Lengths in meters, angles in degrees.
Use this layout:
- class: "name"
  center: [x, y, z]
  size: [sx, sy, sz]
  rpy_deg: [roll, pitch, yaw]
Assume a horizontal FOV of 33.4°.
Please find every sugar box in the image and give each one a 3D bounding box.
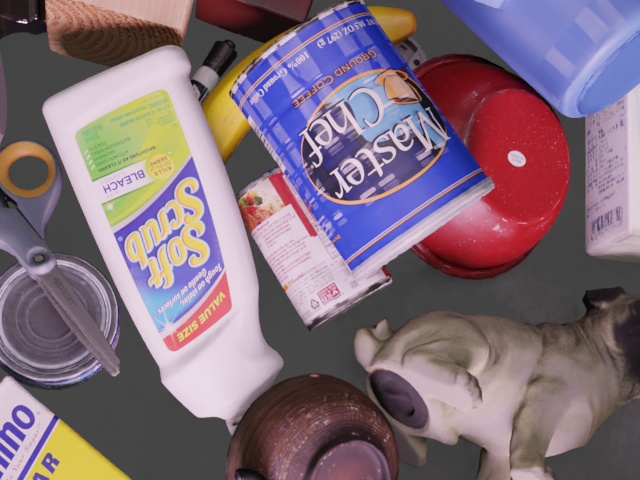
- class: "sugar box"
  center: [-0.152, 0.173, 0.642]
  size: [0.176, 0.048, 0.093]
  rpy_deg: [38, 72, 6]

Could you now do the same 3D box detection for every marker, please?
- class: "marker"
  center: [-0.094, -0.093, 0.747]
  size: [0.020, 0.020, 0.121]
  rpy_deg: [32, 72, -2]

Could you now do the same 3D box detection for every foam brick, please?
- class: "foam brick"
  center: [-0.044, -0.178, 0.762]
  size: [0.078, 0.053, 0.051]
  rpy_deg: [19, 73, -8]

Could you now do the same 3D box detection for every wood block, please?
- class: "wood block"
  center: [-0.119, -0.229, 0.741]
  size: [0.090, 0.090, 0.206]
  rpy_deg: [13, 73, -8]

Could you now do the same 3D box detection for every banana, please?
- class: "banana"
  center: [-0.026, -0.103, 0.732]
  size: [0.198, 0.037, 0.069]
  rpy_deg: [-42, 83, 5]

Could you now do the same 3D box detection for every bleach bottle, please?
- class: "bleach bottle"
  center: [-0.083, 0.010, 0.688]
  size: [0.102, 0.068, 0.251]
  rpy_deg: [-24, 91, -1]

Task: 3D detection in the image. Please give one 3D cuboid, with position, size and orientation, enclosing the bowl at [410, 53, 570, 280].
- class: "bowl"
  center: [0.119, -0.054, 0.735]
  size: [0.161, 0.055, 0.162]
  rpy_deg: [3, 84, -30]

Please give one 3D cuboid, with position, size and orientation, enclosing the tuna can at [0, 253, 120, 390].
- class: "tuna can"
  center: [-0.172, 0.052, 0.686]
  size: [0.086, 0.034, 0.086]
  rpy_deg: [3, 75, -10]

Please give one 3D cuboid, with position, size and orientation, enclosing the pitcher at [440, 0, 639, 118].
- class: "pitcher"
  center: [0.125, -0.199, 0.728]
  size: [0.149, 0.145, 0.243]
  rpy_deg: [-38, 70, -2]

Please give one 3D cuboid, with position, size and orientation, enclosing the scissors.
- class: "scissors"
  center: [-0.167, -0.001, 0.675]
  size: [0.202, 0.016, 0.096]
  rpy_deg: [33, 58, 21]

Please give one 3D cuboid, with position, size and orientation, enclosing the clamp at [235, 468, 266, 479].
- class: "clamp"
  center: [-0.016, 0.243, 0.603]
  size: [0.210, 0.036, 0.164]
  rpy_deg: [34, 76, -4]

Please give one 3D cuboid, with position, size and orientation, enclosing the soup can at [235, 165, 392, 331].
- class: "soup can"
  center: [-0.005, 0.001, 0.715]
  size: [0.068, 0.069, 0.102]
  rpy_deg: [-29, 84, -17]

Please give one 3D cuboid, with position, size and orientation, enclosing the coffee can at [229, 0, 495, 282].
- class: "coffee can"
  center: [0.025, -0.060, 0.654]
  size: [0.102, 0.103, 0.140]
  rpy_deg: [-33, 86, -17]
